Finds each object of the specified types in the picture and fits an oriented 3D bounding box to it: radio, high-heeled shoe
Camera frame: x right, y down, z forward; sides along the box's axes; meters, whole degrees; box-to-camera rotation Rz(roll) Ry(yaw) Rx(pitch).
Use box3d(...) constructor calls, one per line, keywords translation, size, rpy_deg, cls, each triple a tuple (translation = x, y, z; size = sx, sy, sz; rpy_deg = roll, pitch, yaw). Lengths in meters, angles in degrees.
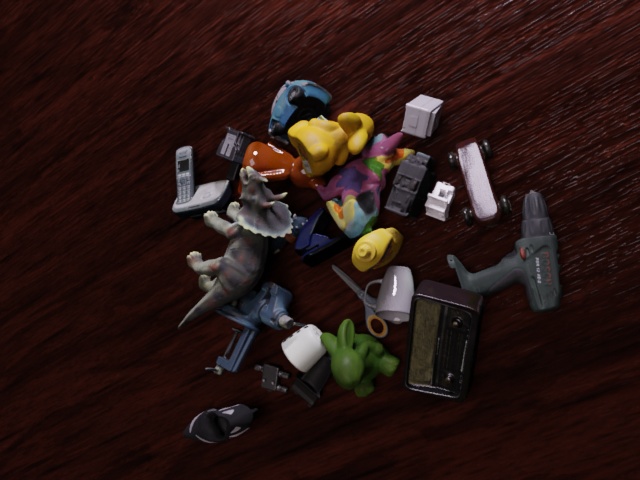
box3d(translation=(0.243, 0.202, 1.058), size=(0.131, 0.073, 0.229), rpy_deg=(11, 117, 21), cls="radio")
box3d(translation=(-0.254, 0.442, 1.262), size=(0.249, 0.145, 0.086), rpy_deg=(-27, 78, 18), cls="high-heeled shoe")

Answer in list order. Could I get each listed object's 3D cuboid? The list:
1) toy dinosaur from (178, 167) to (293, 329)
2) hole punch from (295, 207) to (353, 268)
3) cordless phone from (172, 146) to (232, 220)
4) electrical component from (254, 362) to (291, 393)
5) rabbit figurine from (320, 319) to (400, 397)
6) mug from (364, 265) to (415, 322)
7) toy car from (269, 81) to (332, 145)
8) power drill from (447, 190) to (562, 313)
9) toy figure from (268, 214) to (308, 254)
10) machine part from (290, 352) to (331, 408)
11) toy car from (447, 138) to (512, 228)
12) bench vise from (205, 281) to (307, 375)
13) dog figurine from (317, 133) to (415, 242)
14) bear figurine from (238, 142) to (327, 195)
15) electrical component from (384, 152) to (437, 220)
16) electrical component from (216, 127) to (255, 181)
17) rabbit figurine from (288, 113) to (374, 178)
box3d(translation=(-0.182, 0.041, 1.194), size=(0.192, 0.131, 0.404), rpy_deg=(21, 97, 30), cls="toy dinosaur")
box3d(translation=(-0.002, -0.004, 1.178), size=(0.116, 0.142, 0.092), rpy_deg=(-33, 79, 4), cls="hole punch")
box3d(translation=(-0.293, -0.149, 1.326), size=(0.147, 0.088, 0.184), rpy_deg=(-10, 81, 22), cls="cordless phone")
box3d(translation=(-0.115, 0.326, 1.273), size=(0.094, 0.021, 0.063), rpy_deg=(10, 94, 22), cls="electrical component")
box3d(translation=(0.076, 0.244, 1.114), size=(0.121, 0.170, 0.159), rpy_deg=(-34, 77, 18), cls="rabbit figurine")
box3d(translation=(0.150, 0.109, 1.130), size=(0.110, 0.080, 0.107), rpy_deg=(6, 66, 14), cls="mug")
box3d(translation=(-0.057, -0.302, 1.227), size=(0.161, 0.109, 0.103), rpy_deg=(-49, 49, 26), cls="toy car")
box3d(translation=(0.361, 0.038, 1.057), size=(0.207, 0.086, 0.232), rpy_deg=(-16, 84, 15), cls="power drill")
box3d(translation=(-0.091, -0.015, 1.250), size=(0.154, 0.064, 0.058), rpy_deg=(-27, 39, 15), cls="toy figure")
box3d(translation=(-0.009, 0.308, 1.221), size=(0.084, 0.039, 0.139), rpy_deg=(42, 106, 23), cls="machine part")
box3d(translation=(0.315, -0.114, 1.069), size=(0.089, 0.053, 0.202), rpy_deg=(-21, 57, 23), cls="toy car")
box3d(translation=(-0.164, 0.206, 1.233), size=(0.224, 0.128, 0.240), rpy_deg=(22, 80, 29), cls="bench vise")
box3d(translation=(0.112, -0.123, 1.134), size=(0.219, 0.108, 0.192), rpy_deg=(-39, 50, 13), cls="dog figurine")
box3d(translation=(-0.078, -0.155, 1.233), size=(0.196, 0.132, 0.120), rpy_deg=(14, 57, -6), cls="bear figurine")
box3d(translation=(0.191, -0.111, 1.104), size=(0.058, 0.115, 0.134), rpy_deg=(24, 100, 19), cls="electrical component")
box3d(translation=(-0.211, -0.207, 1.301), size=(0.075, 0.047, 0.119), rpy_deg=(30, 100, 40), cls="electrical component")
box3d(translation=(0.038, -0.216, 1.106), size=(0.173, 0.162, 0.121), rpy_deg=(-25, 96, -16), cls="rabbit figurine")
